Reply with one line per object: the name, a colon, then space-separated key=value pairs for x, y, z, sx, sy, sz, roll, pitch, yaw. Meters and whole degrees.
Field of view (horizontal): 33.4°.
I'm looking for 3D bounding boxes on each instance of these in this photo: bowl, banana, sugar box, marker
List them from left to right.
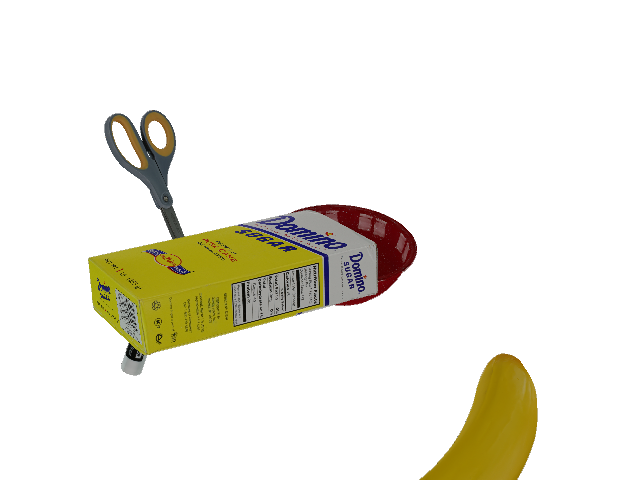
marker: x=-0.146 y=0.062 z=0.915 sx=0.020 sy=0.121 sz=0.020 roll=18 pitch=22 yaw=-8
sugar box: x=-0.058 y=0.023 z=0.727 sx=0.175 sy=0.048 sz=0.093 roll=-16 pitch=25 yaw=-28
bowl: x=0.022 y=0.023 z=1.166 sx=0.162 sy=0.055 sz=0.162 roll=3 pitch=32 yaw=-2
banana: x=0.067 y=0.117 z=0.552 sx=0.070 sy=0.037 sz=0.197 roll=21 pitch=40 yaw=37

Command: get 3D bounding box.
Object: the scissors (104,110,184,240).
scissors: x=-0.169 y=-0.061 z=1.197 sx=0.016 sy=0.201 sz=0.096 roll=-19 pitch=20 yaw=45
